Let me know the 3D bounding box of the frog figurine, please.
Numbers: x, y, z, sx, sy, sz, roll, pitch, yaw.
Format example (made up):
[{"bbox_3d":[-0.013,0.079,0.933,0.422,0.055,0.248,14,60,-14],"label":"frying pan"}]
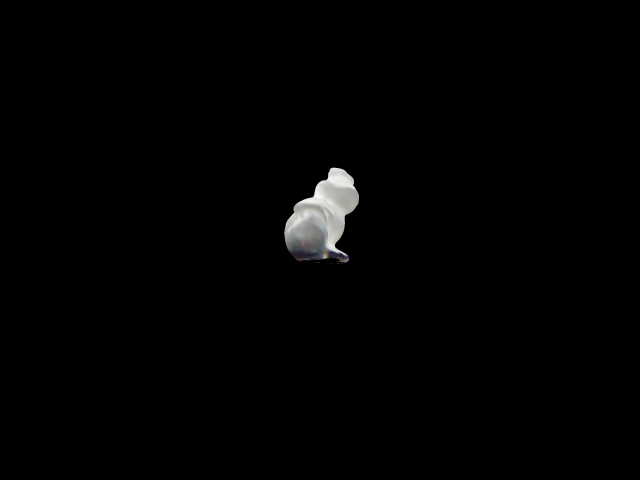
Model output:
[{"bbox_3d":[0.003,-0.043,0.850,0.122,0.161,0.137,-5,-10,28],"label":"frog figurine"}]
